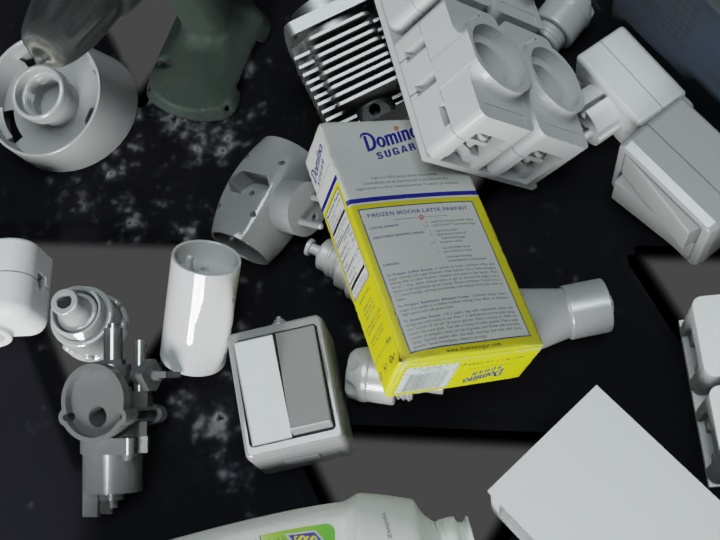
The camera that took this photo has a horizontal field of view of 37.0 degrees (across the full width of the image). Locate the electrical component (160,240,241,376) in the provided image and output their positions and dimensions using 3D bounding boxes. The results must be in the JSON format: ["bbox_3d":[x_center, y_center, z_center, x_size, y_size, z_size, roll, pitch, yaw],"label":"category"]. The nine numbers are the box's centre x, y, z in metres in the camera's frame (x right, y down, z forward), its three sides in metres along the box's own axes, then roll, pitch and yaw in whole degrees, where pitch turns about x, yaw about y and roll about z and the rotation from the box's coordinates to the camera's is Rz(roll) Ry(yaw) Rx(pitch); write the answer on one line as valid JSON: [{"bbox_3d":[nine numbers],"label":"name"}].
[{"bbox_3d":[-0.103,0.015,0.698,0.043,0.077,0.079,8,30,-8],"label":"electrical component"}]

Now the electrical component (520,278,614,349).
[{"bbox_3d":[0.126,0.028,0.676,0.065,0.044,0.044,-11,68,-2],"label":"electrical component"}]

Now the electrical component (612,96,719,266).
[{"bbox_3d":[0.210,-0.048,0.681,0.061,0.061,0.096,-38,69,-7],"label":"electrical component"}]

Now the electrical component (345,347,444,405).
[{"bbox_3d":[0.023,0.068,0.677,0.061,0.035,0.035,7,71,8],"label":"electrical component"}]

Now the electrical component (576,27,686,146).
[{"bbox_3d":[0.164,-0.109,0.718,0.077,0.047,0.065,-34,69,-5],"label":"electrical component"}]

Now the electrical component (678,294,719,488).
[{"bbox_3d":[0.294,0.062,0.629,0.186,0.060,0.105,-6,69,5],"label":"electrical component"}]

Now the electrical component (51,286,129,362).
[{"bbox_3d":[-0.182,0.030,0.703,0.048,0.062,0.048,-3,69,7],"label":"electrical component"}]

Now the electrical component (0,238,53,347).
[{"bbox_3d":[-0.260,0.017,0.723,0.095,0.053,0.059,-3,69,6],"label":"electrical component"}]

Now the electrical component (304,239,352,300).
[{"bbox_3d":[0.000,0.000,0.702,0.078,0.040,0.040,24,74,16],"label":"electrical component"}]

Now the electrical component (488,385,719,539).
[{"bbox_3d":[0.157,0.154,0.612,0.089,0.061,0.150,-42,70,-9],"label":"electrical component"}]

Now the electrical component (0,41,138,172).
[{"bbox_3d":[-0.217,-0.121,0.777,0.099,0.064,0.099,-2,82,13],"label":"electrical component"}]

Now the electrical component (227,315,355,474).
[{"bbox_3d":[-0.045,0.071,0.670,0.062,0.061,0.096,-13,68,2],"label":"electrical component"}]

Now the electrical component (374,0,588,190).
[{"bbox_3d":[0.074,-0.155,0.704,0.060,0.105,0.186,-36,58,39],"label":"electrical component"}]

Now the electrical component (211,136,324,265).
[{"bbox_3d":[-0.050,-0.044,0.716,0.079,0.043,0.077,14,70,38],"label":"electrical component"}]

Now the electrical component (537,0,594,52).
[{"bbox_3d":[0.134,-0.167,0.751,0.035,0.035,0.061,36,80,18],"label":"electrical component"}]
